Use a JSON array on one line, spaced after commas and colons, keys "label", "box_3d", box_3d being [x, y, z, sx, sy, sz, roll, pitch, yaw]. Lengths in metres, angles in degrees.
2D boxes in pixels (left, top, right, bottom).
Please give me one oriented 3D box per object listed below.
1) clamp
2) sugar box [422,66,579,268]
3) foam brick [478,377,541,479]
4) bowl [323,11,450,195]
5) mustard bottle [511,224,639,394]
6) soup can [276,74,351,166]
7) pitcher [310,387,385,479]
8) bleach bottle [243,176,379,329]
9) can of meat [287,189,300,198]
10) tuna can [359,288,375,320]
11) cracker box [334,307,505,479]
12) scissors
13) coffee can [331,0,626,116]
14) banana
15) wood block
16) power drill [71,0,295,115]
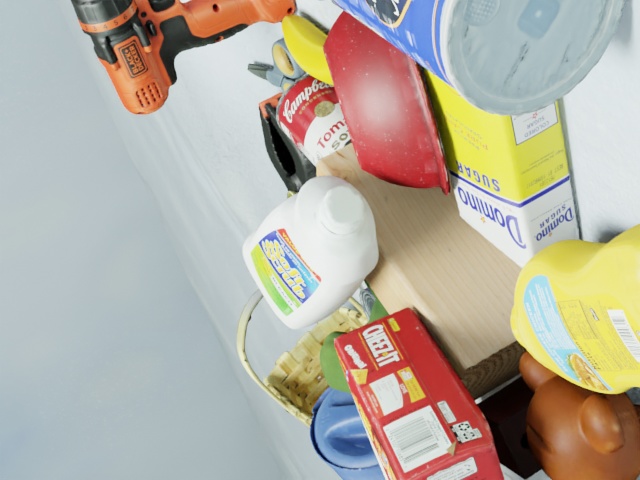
[{"label": "clamp", "box_3d": [-0.011, -0.061, 1.188, 0.165, 0.036, 0.210, 23, 138, 57]}, {"label": "sugar box", "box_3d": [0.110, -0.069, 0.670, 0.093, 0.048, 0.176, 47, 160, 50]}, {"label": "foam brick", "box_3d": [0.167, 0.137, 0.820, 0.053, 0.078, 0.051, 62, 168, -12]}, {"label": "bowl", "box_3d": [0.041, -0.100, 0.745, 0.162, 0.055, 0.162, -18, -90, -86]}, {"label": "mustard bottle", "box_3d": [0.165, 0.045, 0.626, 0.096, 0.058, 0.192, 58, 161, -4]}, {"label": "soup can", "box_3d": [0.014, -0.094, 0.947, 0.102, 0.068, 0.068, 50, 164, 40]}, {"label": "pitcher", "box_3d": [0.105, 0.255, 1.169, 0.242, 0.145, 0.149, 56, -168, -39]}, {"label": "bleach bottle", "box_3d": [-0.005, 0.001, 0.826, 0.102, 0.068, 0.251, 60, 166, 8]}, {"label": "can of meat", "box_3d": [0.017, -0.029, 1.038, 0.057, 0.084, 0.102, 58, 168, 15]}, {"label": "tuna can", "box_3d": [0.079, 0.084, 1.154, 0.086, 0.033, 0.086, 57, 167, 20]}, {"label": "cracker box", "box_3d": [0.090, 0.180, 0.767, 0.164, 0.072, 0.213, -119, 6, -58]}, {"label": "scissors", "box_3d": [-0.049, -0.186, 1.120, 0.202, 0.016, 0.096, 46, 159, 50]}, {"label": "coffee can", "box_3d": [0.071, -0.138, 0.545, 0.140, 0.102, 0.103, 48, 162, 48]}, {"label": "banana", "box_3d": [0.011, -0.163, 0.896, 0.198, 0.037, 0.069, -162, 63, -70]}, {"label": "wood block", "box_3d": [0.088, 0.016, 0.838, 0.206, 0.090, 0.090, 55, 166, 25]}, {"label": "power drill", "box_3d": [-0.125, -0.222, 0.948, 0.057, 0.187, 0.184, 51, 166, 44]}]
